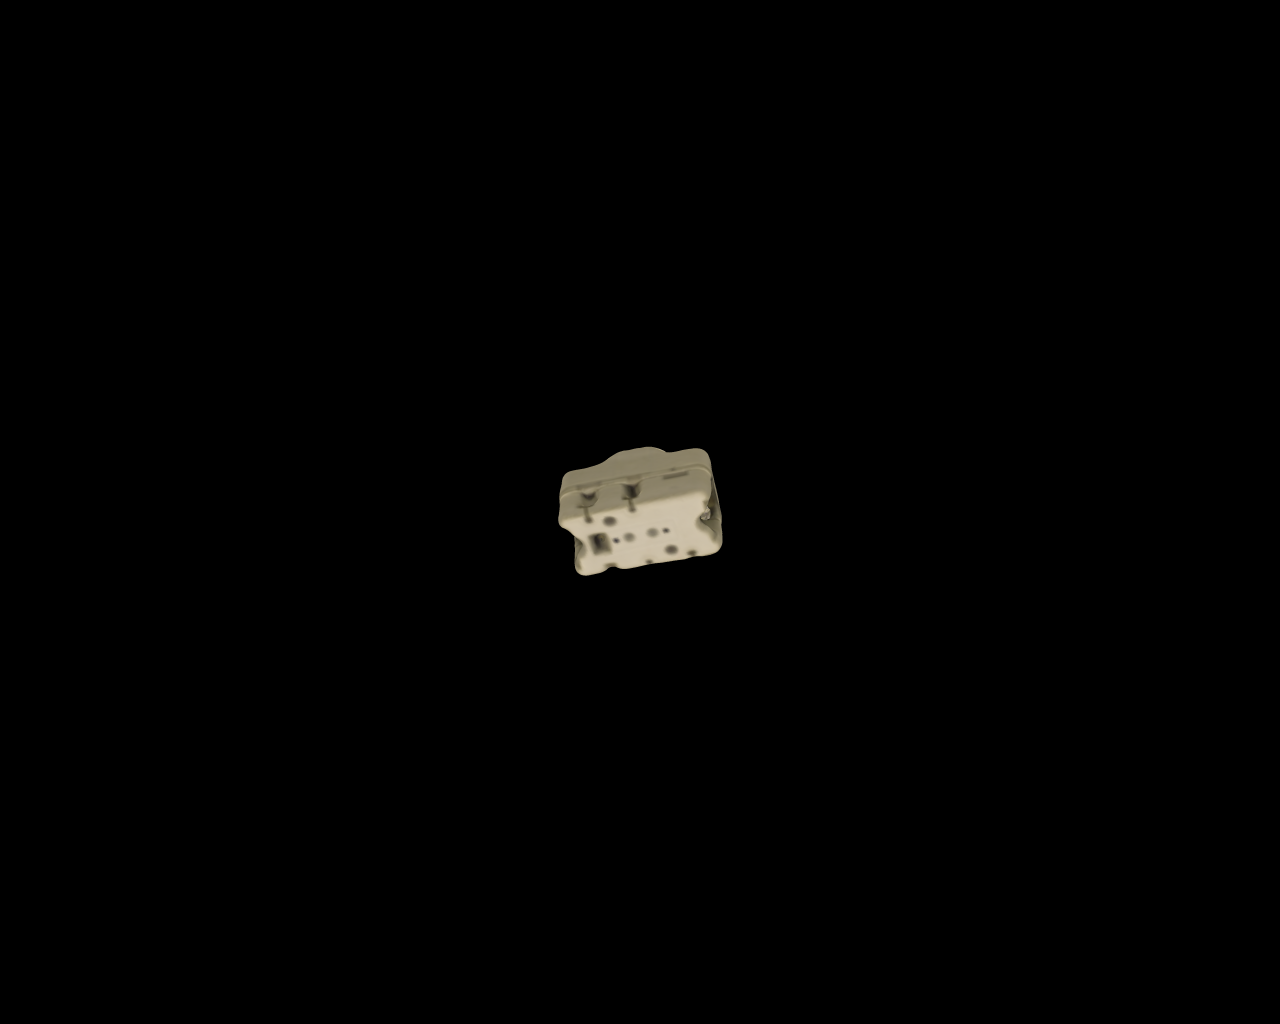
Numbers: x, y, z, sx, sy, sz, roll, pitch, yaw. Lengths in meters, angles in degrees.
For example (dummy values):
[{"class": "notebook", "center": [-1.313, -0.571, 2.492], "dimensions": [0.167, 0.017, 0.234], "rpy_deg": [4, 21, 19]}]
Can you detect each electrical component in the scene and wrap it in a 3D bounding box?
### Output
[{"class": "electrical component", "center": [0.001, -0.003, 0.650], "dimensions": [0.089, 0.050, 0.056], "rpy_deg": [-10, 36, 8]}]
